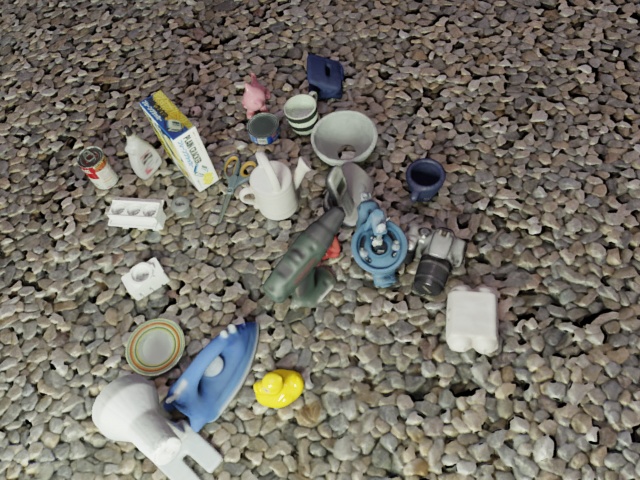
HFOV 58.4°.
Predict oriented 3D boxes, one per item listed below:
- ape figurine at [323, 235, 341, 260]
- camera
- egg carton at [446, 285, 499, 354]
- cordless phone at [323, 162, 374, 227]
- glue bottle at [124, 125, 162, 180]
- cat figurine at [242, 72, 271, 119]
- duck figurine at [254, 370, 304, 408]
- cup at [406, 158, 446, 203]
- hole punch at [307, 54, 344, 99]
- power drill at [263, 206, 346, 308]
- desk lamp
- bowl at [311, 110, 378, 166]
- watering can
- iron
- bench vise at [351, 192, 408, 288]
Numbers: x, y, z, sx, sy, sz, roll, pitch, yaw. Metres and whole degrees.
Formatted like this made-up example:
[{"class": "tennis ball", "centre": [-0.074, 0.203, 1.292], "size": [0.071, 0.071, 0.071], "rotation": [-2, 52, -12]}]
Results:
[{"class": "ape figurine", "centre": [0.012, 0.005, 1.306], "size": [0.077, 0.092, 0.076], "rotation": [29, 69, 20]}, {"class": "camera", "centre": [0.239, 0.042, 1.256], "size": [0.143, 0.101, 0.137], "rotation": [17, 65, 15]}, {"class": "egg carton", "centre": [0.318, 0.165, 1.199], "size": [0.107, 0.069, 0.150], "rotation": [3, 62, 8]}, {"class": "cordless phone", "centre": [0.061, -0.131, 1.320], "size": [0.094, 0.185, 0.148], "rotation": [17, 65, 15]}, {"class": "glue bottle", "centre": [-0.455, -0.228, 1.436], "size": [0.037, 0.173, 0.078], "rotation": [24, 67, 18]}, {"class": "cat figurine", "centre": [-0.173, -0.386, 1.522], "size": [0.067, 0.118, 0.128], "rotation": [-5, 61, 4]}, {"class": "duck figurine", "centre": [-0.086, 0.294, 1.164], "size": [0.104, 0.086, 0.077], "rotation": [-16, 61, -2]}, {"class": "cup", "centre": [0.241, -0.121, 1.347], "size": [0.091, 0.095, 0.118], "rotation": [22, 66, 17]}, {"class": "hole punch", "centre": [0.014, -0.446, 1.548], "size": [0.101, 0.091, 0.108], "rotation": [-3, 61, 5]}, {"class": "power drill", "centre": [-0.021, 0.054, 1.217], "size": [0.075, 0.209, 0.230], "rotation": [35, 71, 22]}, {"class": "desk lamp", "centre": [-0.304, 0.365, 1.077], "size": [0.202, 0.214, 0.118], "rotation": [34, 70, 22]}, {"class": "bowl", "centre": [0.063, -0.241, 1.443], "size": [0.167, 0.075, 0.167], "rotation": [-3, 62, 5]}, {"class": "watering can", "centre": [-0.106, -0.141, 1.339], "size": [0.100, 0.194, 0.173], "rotation": [39, 72, 23]}, {"class": "iron", "centre": [-0.217, 0.250, 1.170], "size": [0.118, 0.141, 0.259], "rotation": [28, 68, 19]}, {"class": "bench vise", "centre": [0.109, -0.023, 1.237], "size": [0.121, 0.220, 0.207], "rotation": [-28, 62, -9]}]
